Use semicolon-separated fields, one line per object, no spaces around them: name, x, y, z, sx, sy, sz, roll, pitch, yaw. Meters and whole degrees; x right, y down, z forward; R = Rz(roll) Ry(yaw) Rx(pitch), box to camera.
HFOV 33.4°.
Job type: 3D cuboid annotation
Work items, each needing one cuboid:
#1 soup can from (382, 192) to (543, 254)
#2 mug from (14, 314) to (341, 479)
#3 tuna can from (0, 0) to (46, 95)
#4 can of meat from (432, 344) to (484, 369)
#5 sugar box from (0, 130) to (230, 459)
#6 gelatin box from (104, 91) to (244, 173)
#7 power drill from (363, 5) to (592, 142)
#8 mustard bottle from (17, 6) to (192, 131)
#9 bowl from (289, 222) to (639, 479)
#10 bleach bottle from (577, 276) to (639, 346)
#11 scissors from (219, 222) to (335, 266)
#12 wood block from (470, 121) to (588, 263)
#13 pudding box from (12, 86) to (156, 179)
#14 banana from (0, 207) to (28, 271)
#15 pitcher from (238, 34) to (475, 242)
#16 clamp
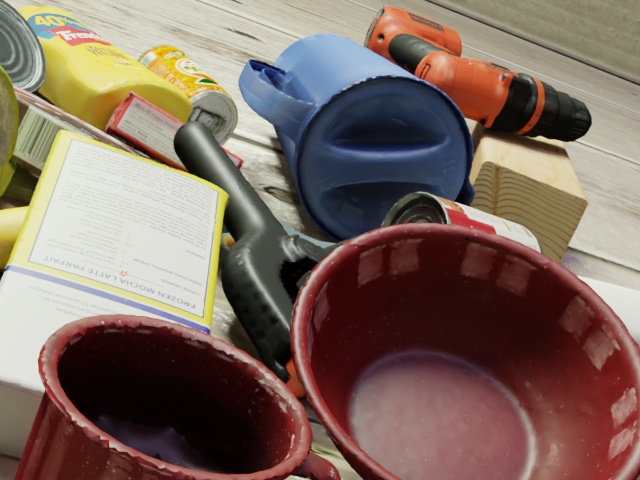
soup can;0.099;0.011;0.745;0.102;0.068;0.069;15;20;-38
mug;-0.049;0.087;0.363;0.117;0.081;0.093;16;20;-19
tuna can;-0.231;-0.128;0.732;0.086;0.034;0.086;36;39;-37
can of meat;0.072;0.076;0.572;0.102;0.057;0.084;25;17;4
sugar box;-0.095;0.025;0.477;0.093;0.048;0.176;20;36;-13
gelatin box;-0.101;-0.063;0.724;0.089;0.030;0.073;30;-6;-13
power drill;0.136;-0.150;0.972;0.184;0.057;0.188;13;18;-31
mustard bottle;-0.190;-0.135;0.828;0.096;0.058;0.192;-2;31;-48
bowl;0.061;0.067;0.472;0.162;0.055;0.162;8;44;-9
bleach bottle;0.160;0.062;0.637;0.250;0.103;0.068;22;37;-5
scissors;-0.005;0.001;0.741;0.201;0.016;0.096;0;32;-49
wood block;0.163;-0.038;0.925;0.090;0.091;0.206;22;19;0
pudding box;-0.171;-0.065;0.663;0.113;0.039;0.090;31;5;16
banana;-0.122;-0.004;0.595;0.070;0.037;0.197;-6;3;26
pitcher;0.016;-0.099;0.865;0.145;0.149;0.243;-20;24;-4
clamp;-0.024;0.010;0.624;0.164;0.036;0.210;32;24;-15
